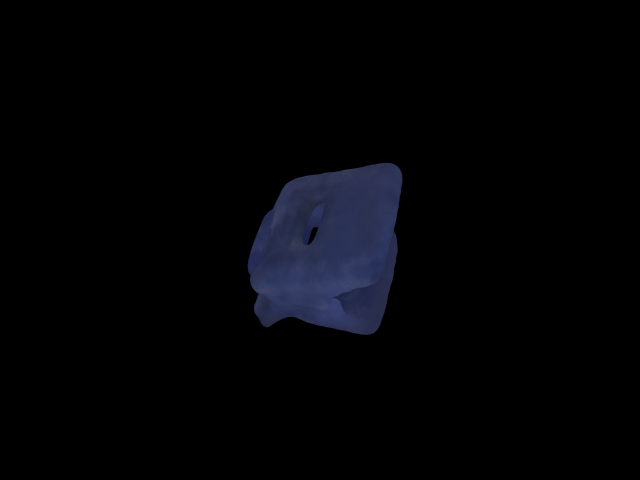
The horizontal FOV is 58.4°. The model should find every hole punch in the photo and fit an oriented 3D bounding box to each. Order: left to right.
[{"bbox_3d":[0.004,0.001,0.400,0.101,0.091,0.109,10,54,8],"label":"hole punch"}]
